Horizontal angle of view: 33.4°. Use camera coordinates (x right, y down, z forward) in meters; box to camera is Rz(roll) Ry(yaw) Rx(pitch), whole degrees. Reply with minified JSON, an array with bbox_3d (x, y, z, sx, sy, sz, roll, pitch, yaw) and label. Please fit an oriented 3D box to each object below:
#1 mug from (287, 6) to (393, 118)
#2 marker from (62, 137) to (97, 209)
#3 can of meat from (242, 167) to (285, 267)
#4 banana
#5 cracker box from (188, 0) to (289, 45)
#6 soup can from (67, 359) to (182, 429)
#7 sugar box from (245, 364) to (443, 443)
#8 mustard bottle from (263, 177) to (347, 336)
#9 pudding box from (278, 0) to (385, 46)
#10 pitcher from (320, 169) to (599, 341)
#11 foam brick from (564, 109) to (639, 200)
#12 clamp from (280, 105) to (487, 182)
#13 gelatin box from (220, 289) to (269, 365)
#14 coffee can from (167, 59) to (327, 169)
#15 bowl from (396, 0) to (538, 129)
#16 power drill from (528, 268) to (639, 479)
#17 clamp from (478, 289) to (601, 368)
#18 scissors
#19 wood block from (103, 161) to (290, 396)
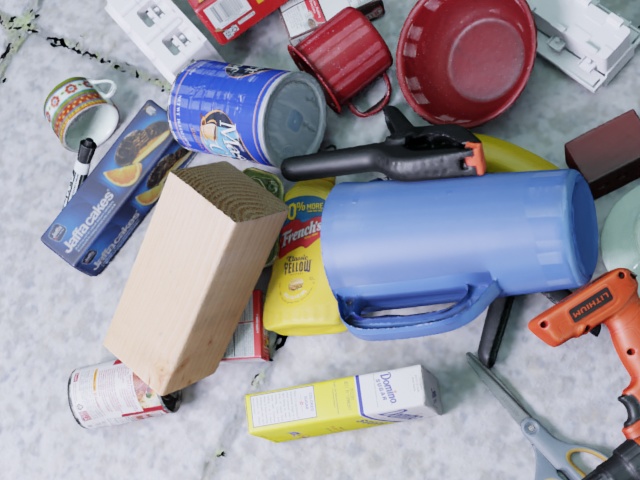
[{"bbox_3d":[0.032,-0.188,1.151,0.081,0.093,0.117,-38,98,-2],"label":"mug"},{"bbox_3d":[-0.272,-0.064,1.198,0.020,0.020,0.121,40,126,23],"label":"marker"},{"bbox_3d":[-0.086,-0.017,1.127,0.084,0.057,0.102,-17,64,54],"label":"can of meat"},{"bbox_3d":[0.200,-0.065,1.074,0.198,0.037,0.069,38,45,27],"label":"banana"},{"bbox_3d":[-0.096,-0.340,1.212,0.164,0.072,0.214,-35,51,3],"label":"cracker box"},{"bbox_3d":[-0.205,0.158,1.123,0.102,0.068,0.068,-13,71,13],"label":"soup can"},{"bbox_3d":[0.025,0.162,1.040,0.176,0.093,0.048,-10,72,14],"label":"sugar box"},{"bbox_3d":[-0.008,0.001,1.114,0.096,0.058,0.191,-8,70,34],"label":"mustard bottle"},{"bbox_3d":[0.006,-0.276,1.205,0.113,0.039,0.090,-23,68,8],"label":"pudding box"},{"bbox_3d":[0.129,0.008,1.005,0.243,0.144,0.149,-5,95,28],"label":"pitcher"},{"bbox_3d":[0.288,-0.083,1.056,0.078,0.053,0.051,-27,68,8],"label":"foam brick"},{"bbox_3d":[0.071,-0.085,1.043,0.164,0.036,0.210,-29,27,-26],"label":"clamp"},{"bbox_3d":[-0.099,0.094,1.131,0.089,0.030,0.073,-7,74,16],"label":"gelatin box"},{"bbox_3d":[-0.078,-0.135,1.133,0.141,0.102,0.103,14,78,38],"label":"coffee can"},{"bbox_3d":[0.161,-0.191,1.108,0.162,0.055,0.162,-2,86,36],"label":"bowl"},{"bbox_3d":[0.271,0.134,0.969,0.184,0.057,0.187,-33,85,-6],"label":"power drill"},{"bbox_3d":[0.207,0.036,1.052,0.120,0.039,0.171,-9,72,13],"label":"clamp"},{"bbox_3d":[0.197,0.201,1.018,0.202,0.016,0.096,34,86,22],"label":"scissors"},{"bbox_3d":[-0.122,0.037,1.041,0.091,0.090,0.206,36,118,23],"label":"wood block"}]
